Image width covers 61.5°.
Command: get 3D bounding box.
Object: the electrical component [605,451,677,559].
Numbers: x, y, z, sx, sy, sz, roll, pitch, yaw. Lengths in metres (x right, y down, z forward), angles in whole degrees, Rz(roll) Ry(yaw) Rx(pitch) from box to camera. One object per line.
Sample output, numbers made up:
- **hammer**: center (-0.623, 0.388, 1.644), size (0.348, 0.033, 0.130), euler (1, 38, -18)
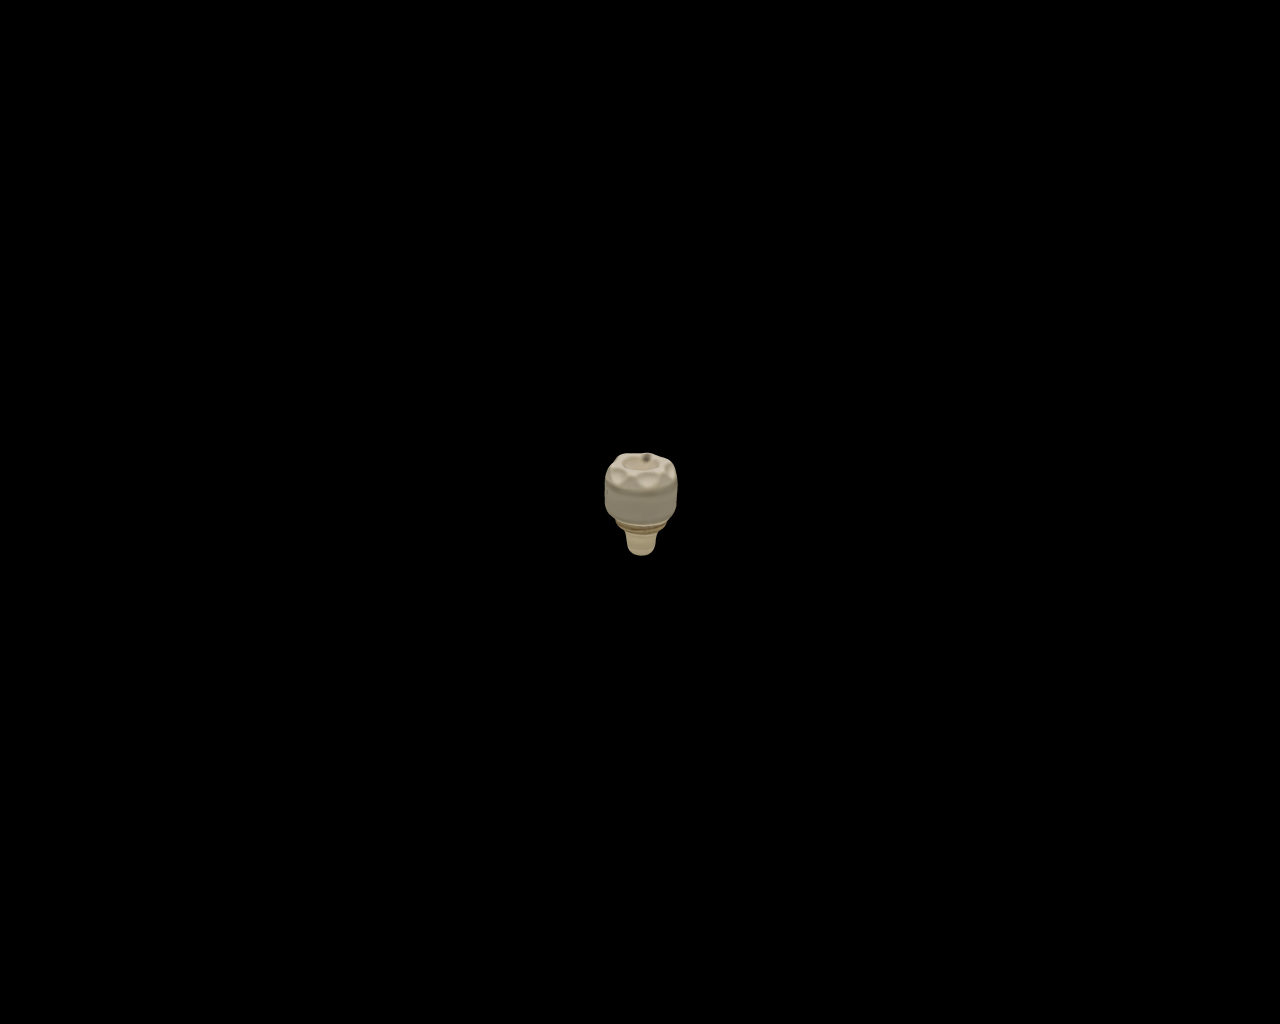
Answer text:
- **electrical component**: center (0.001, -0.003, 0.650), size (0.043, 0.062, 0.043), euler (0, 25, 0)
